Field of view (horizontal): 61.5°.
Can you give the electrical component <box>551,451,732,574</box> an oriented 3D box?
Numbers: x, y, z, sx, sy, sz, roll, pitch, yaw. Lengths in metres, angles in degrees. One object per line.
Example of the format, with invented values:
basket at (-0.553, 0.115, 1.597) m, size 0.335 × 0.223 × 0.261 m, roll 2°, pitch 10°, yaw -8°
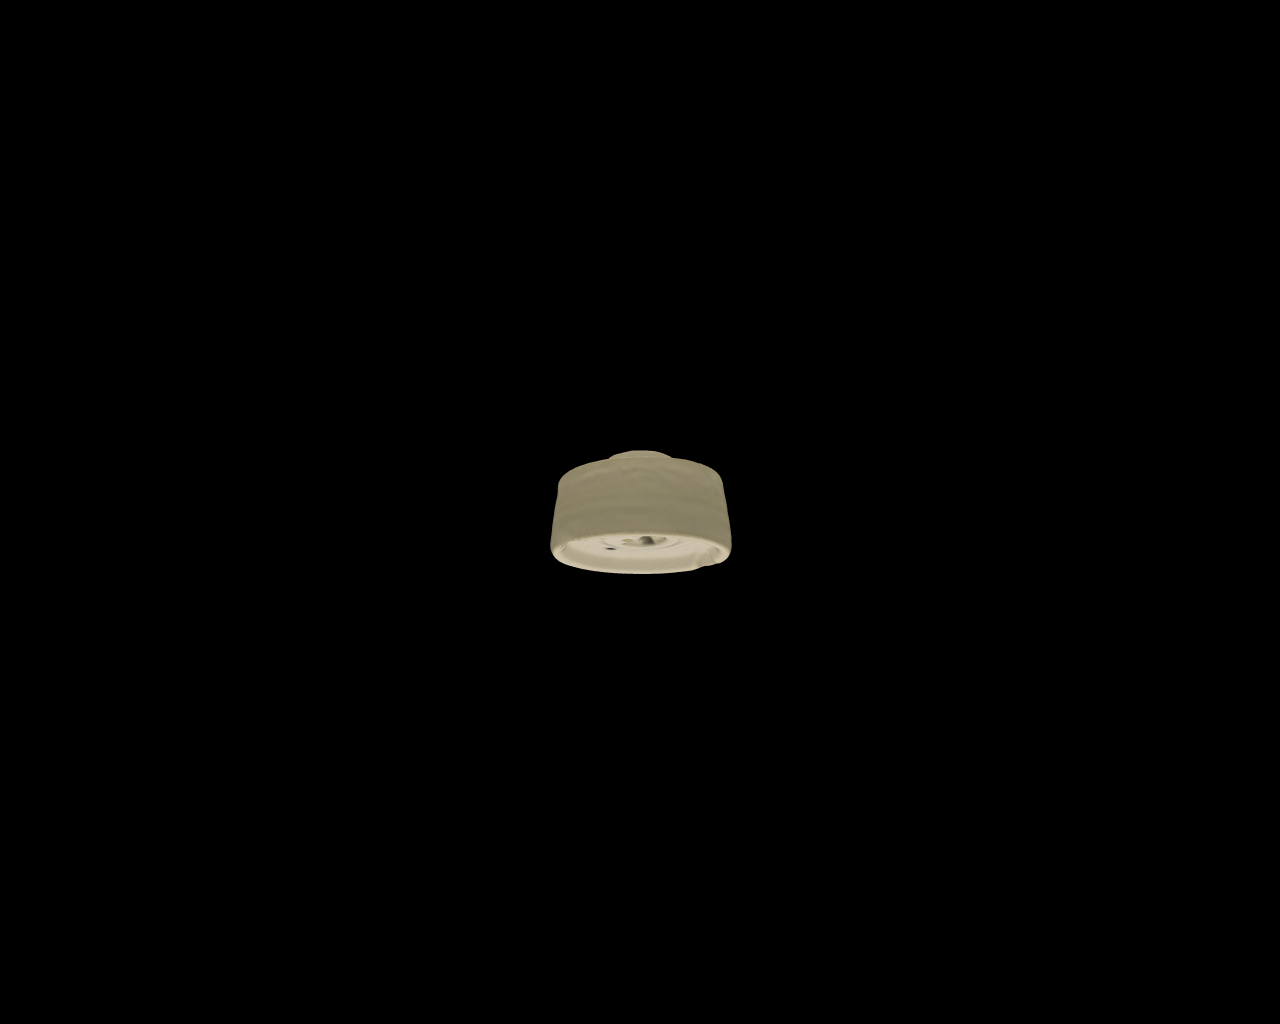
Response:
electrical component at (0.001, -0.003, 0.650) m, size 0.108 × 0.060 × 0.108 m, roll 0°, pitch -15°, yaw 0°
